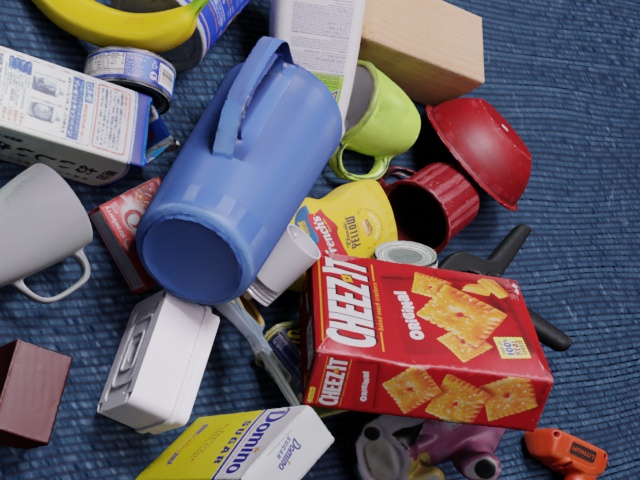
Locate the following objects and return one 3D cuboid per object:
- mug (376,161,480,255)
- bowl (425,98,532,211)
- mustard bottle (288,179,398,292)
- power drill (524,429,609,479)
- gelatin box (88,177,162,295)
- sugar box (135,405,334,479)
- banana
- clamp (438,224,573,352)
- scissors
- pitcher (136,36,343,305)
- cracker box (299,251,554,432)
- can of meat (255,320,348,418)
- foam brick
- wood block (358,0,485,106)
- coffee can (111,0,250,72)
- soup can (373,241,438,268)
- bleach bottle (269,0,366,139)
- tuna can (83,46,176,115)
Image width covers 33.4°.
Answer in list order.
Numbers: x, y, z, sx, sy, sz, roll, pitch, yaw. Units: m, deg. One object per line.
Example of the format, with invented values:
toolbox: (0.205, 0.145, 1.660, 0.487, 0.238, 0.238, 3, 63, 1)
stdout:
mug: (0.116, -0.044, 1.193, 0.117, 0.093, 0.081, 35, 42, 20)
bowl: (0.195, -0.112, 1.236, 0.162, 0.055, 0.162, 43, 19, -19)
mustard bottle: (-0.007, 0.001, 1.094, 0.191, 0.058, 0.096, -17, 97, -39)
power drill: (0.258, 0.312, 1.200, 0.184, 0.057, 0.187, 27, 64, -32)
gelatin box: (-0.162, -0.004, 0.996, 0.073, 0.030, 0.089, -33, 96, -39)
sugar box: (-0.076, 0.188, 0.904, 0.093, 0.177, 0.048, -43, 104, -37)
banana: (-0.195, -0.210, 0.982, 0.037, 0.198, 0.069, 13, 90, -79)
clamp: (0.202, 0.066, 1.238, 0.209, 0.036, 0.164, -8, 68, -38)
scissors: (-0.068, 0.083, 0.957, 0.016, 0.202, 0.096, -45, 117, 7)
pitcher: (-0.073, -0.063, 0.970, 0.149, 0.145, 0.242, 49, 37, -20)
cracker box: (0.092, 0.090, 0.993, 0.213, 0.072, 0.164, 9, 31, -7)
can of meat: (0.002, 0.123, 1.038, 0.101, 0.057, 0.084, -7, 42, -39)
foam brick: (-0.244, 0.128, 0.876, 0.051, 0.053, 0.078, 25, 62, -29)
wood block: (0.081, -0.230, 1.216, 0.205, 0.090, 0.091, 14, 68, -33)
coffee can: (-0.125, -0.249, 1.055, 0.102, 0.103, 0.140, 45, 54, -18)
soup can: (0.085, 0.060, 1.110, 0.068, 0.069, 0.102, -18, 121, -40)
bleach bottle: (-0.014, -0.182, 1.090, 0.102, 0.068, 0.251, 7, 105, -8)
tuna can: (-0.178, -0.145, 0.992, 0.086, 0.086, 0.034, 16, 68, -33)
